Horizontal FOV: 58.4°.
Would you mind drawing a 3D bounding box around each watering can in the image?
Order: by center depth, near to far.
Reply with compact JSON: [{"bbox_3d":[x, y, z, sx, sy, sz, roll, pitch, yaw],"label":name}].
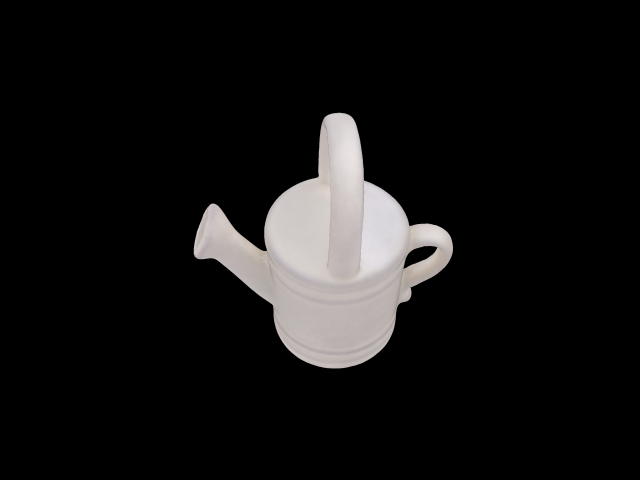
[{"bbox_3d":[0.004,0.003,0.399,0.173,0.194,0.100,-19,53,-15],"label":"watering can"}]
